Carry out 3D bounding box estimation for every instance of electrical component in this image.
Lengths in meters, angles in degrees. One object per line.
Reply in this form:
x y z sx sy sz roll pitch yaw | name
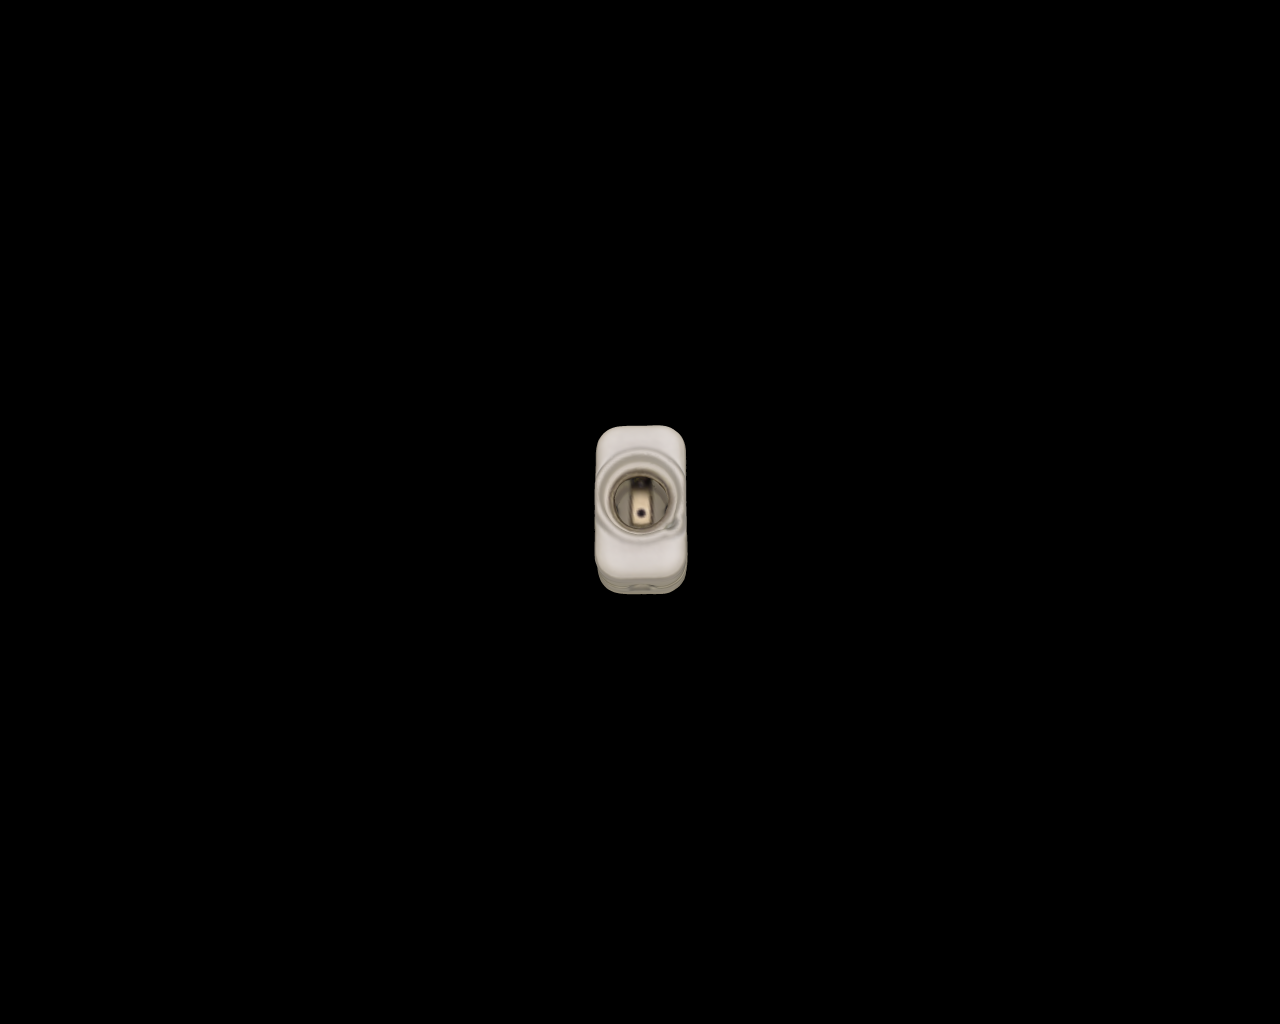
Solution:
0.001 -0.003 0.650 0.054 0.095 0.059 0 -15 0 | electrical component
